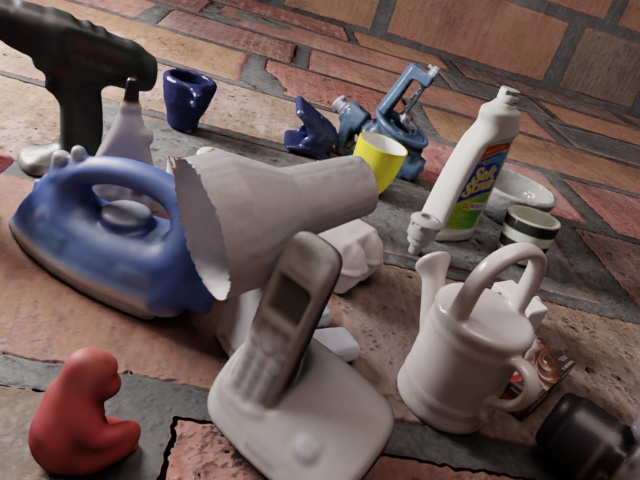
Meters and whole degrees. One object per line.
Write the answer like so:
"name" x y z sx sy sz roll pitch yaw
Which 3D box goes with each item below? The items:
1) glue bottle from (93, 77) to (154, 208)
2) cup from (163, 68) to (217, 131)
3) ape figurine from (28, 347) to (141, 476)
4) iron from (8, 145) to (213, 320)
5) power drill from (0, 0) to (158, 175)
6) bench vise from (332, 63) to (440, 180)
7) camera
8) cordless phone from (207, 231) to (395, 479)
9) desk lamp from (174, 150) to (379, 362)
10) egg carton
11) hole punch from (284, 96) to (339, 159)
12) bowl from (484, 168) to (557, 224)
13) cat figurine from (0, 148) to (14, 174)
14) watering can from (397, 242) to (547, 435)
"glue bottle" -0.232 -0.111 0.687 0.078 0.173 0.037 6 31 -22
"cup" -0.227 -0.232 0.988 0.092 0.095 0.117 1 33 -29
"ape figurine" -0.166 0.117 0.410 0.076 0.092 0.077 -6 36 -37
"iron" -0.205 -0.026 0.588 0.258 0.141 0.119 21 28 5
"power drill" -0.330 -0.189 0.729 0.230 0.208 0.075 -2 34 -34
"bench vise" 0.126 -0.241 1.083 0.207 0.220 0.121 17 28 -3
"camera" 0.287 0.195 0.535 0.136 0.101 0.144 36 33 30
"cordless phone" -0.003 0.098 0.443 0.147 0.185 0.094 32 31 24
"desk lamp" -0.039 0.018 0.533 0.204 0.213 0.117 -4 35 -35
"egg carton" 0.007 0.003 0.740 0.150 0.069 0.107 31 30 21
"hole punch" -0.011 -0.216 1.094 0.101 0.091 0.108 12 29 -12
"bowl" 0.350 -0.075 1.079 0.167 0.075 0.167 14 28 -8
"cat figurine" -0.386 -0.084 0.607 0.127 0.118 0.067 30 30 21
"watering can" 0.148 0.080 0.556 0.172 0.194 0.101 35 32 28
